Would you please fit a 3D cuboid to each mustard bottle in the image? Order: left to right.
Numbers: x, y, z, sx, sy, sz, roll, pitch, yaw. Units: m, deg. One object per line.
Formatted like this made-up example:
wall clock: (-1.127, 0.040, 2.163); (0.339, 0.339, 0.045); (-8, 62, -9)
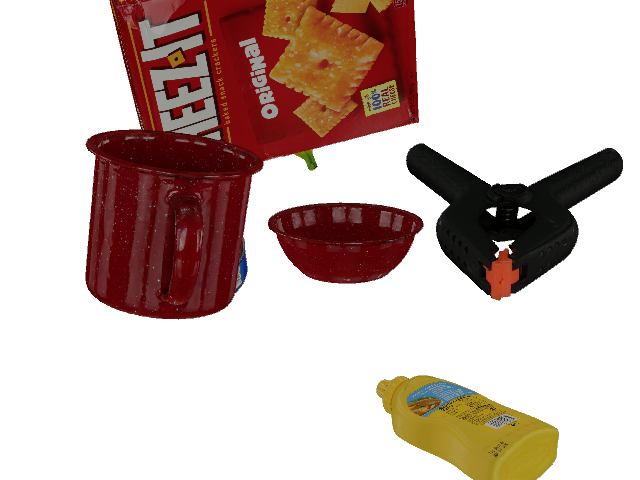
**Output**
mustard bottle: (0.126, 0.175, 1.030); (0.096, 0.058, 0.192); (-16, 25, -39)

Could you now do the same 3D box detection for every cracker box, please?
cracker box: (-0.037, -0.142, 0.792); (0.213, 0.164, 0.072); (-15, 44, -9)

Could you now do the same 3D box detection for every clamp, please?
clamp: (0.124, -0.023, 0.758); (0.165, 0.036, 0.209); (5, 28, 18)

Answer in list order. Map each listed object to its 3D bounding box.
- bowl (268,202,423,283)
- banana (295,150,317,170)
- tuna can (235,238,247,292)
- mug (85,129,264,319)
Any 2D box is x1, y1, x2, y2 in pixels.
bowl: (0.026, 0.005, 1.109); (0.162, 0.055, 0.162); (0, 16, 0)
banana: (-0.091, -0.128, 1.290); (0.198, 0.037, 0.069); (8, 40, 15)
tuna can: (-0.107, 0.018, 0.938); (0.086, 0.034, 0.086); (-2, 44, 2)
mug: (-0.078, -0.005, 0.560); (0.093, 0.081, 0.117); (3, 18, -20)
